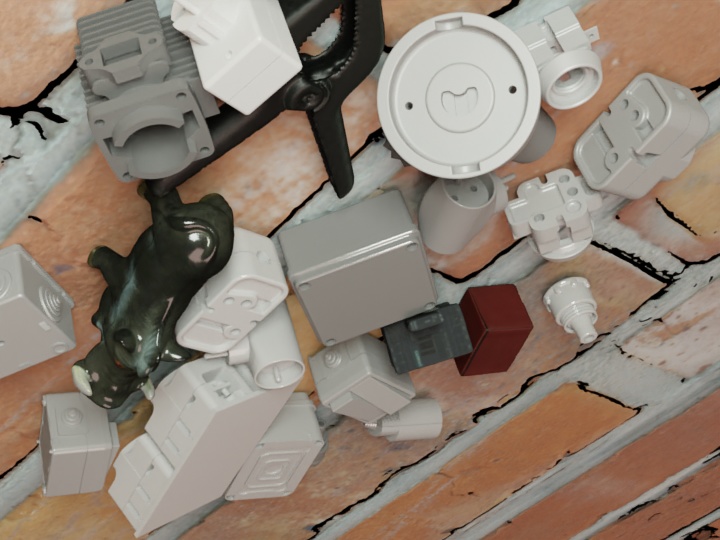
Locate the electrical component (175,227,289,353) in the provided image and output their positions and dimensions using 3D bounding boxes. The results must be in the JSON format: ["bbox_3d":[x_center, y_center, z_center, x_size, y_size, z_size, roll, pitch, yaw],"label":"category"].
[{"bbox_3d":[-0.107,0.013,0.848,0.054,0.059,0.095,20,129,-42],"label":"electrical component"}]

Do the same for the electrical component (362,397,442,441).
[{"bbox_3d":[0.040,0.156,1.121,0.081,0.043,0.043,0,140,-26],"label":"electrical component"}]

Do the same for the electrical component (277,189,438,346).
[{"bbox_3d":[0.000,0.000,0.883,0.109,0.056,0.108,-20,145,1],"label":"electrical component"}]

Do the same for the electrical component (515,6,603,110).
[{"bbox_3d":[0.140,-0.147,0.756,0.066,0.055,0.048,-24,144,6],"label":"electrical component"}]

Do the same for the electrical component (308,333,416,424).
[{"bbox_3d":[-0.001,0.102,1.015,0.062,0.061,0.096,-35,142,21],"label":"electrical component"}]

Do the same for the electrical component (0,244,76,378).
[{"bbox_3d":[-0.272,0.037,0.810,0.100,0.048,0.099,-22,145,4],"label":"electrical component"}]

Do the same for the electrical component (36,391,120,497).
[{"bbox_3d":[-0.251,0.151,0.960,0.061,0.061,0.096,-2,141,-23],"label":"electrical component"}]

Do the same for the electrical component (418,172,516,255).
[{"bbox_3d":[0.091,-0.056,0.860,0.079,0.043,0.077,-27,162,-23],"label":"electrical component"}]

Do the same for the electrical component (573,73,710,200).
[{"bbox_3d":[0.226,-0.104,0.856,0.059,0.053,0.095,10,135,-35],"label":"electrical component"}]

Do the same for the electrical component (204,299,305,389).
[{"bbox_3d":[-0.093,0.059,0.899,0.079,0.077,0.043,-8,143,-16],"label":"electrical component"}]

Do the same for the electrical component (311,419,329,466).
[{"bbox_3d":[-0.048,0.176,1.114,0.035,0.035,0.061,-1,138,-24],"label":"electrical component"}]

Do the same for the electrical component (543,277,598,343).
[{"bbox_3d":[0.207,0.041,1.031,0.048,0.062,0.048,-13,144,-10],"label":"electrical component"}]

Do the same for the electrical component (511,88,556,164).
[{"bbox_3d":[0.095,-0.105,0.800,0.079,0.044,0.077,-35,142,20],"label":"electrical component"}]

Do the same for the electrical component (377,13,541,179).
[{"bbox_3d":[0.071,-0.114,0.727,0.108,0.108,0.060,-30,174,14],"label":"electrical component"}]

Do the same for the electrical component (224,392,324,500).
[{"bbox_3d":[-0.092,0.175,1.071,0.078,0.057,0.113,2,139,-27],"label":"electrical component"}]

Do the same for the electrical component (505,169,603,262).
[{"bbox_3d":[0.166,-0.043,0.904,0.078,0.058,0.057,-20,143,7],"label":"electrical component"}]

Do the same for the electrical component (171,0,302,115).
[{"bbox_3d":[-0.083,-0.147,0.625,0.047,0.083,0.076,-37,141,22],"label":"electrical component"}]

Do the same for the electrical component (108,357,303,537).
[{"bbox_3d":[-0.144,0.146,0.965,0.105,0.060,0.186,-18,149,-49],"label":"electrical component"}]
